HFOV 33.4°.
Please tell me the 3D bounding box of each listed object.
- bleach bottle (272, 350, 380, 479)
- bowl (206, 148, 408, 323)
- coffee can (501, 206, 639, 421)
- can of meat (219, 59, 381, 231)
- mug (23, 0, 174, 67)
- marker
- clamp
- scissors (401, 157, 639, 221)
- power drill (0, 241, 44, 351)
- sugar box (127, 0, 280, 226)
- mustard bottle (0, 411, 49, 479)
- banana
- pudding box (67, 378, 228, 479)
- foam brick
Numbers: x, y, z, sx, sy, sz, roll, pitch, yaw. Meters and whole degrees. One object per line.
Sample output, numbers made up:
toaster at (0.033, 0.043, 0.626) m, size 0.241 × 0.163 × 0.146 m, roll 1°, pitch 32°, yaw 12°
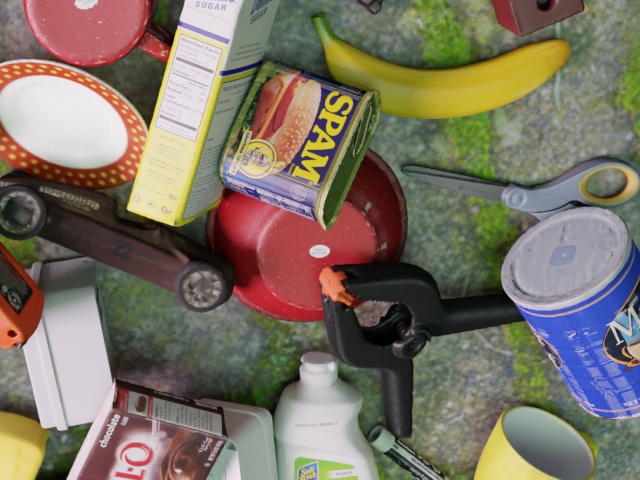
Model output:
bleach bottle at (0.013, 0.211, 0.899) m, size 0.102 × 0.068 × 0.251 m, roll -5°, pitch 110°, yaw -7°
bowl at (-0.005, 0.001, 0.816) m, size 0.162 × 0.055 × 0.162 m, roll -3°, pitch 112°, yaw -8°
coffee can at (0.218, 0.058, 0.838) m, size 0.103 × 0.103 × 0.140 m, roll -34°, pitch 120°, yaw 5°
can of meat at (-0.014, -0.070, 0.755) m, size 0.084 × 0.057 × 0.102 m, roll 21°, pitch 77°, yaw 13°
mug at (-0.144, -0.157, 0.717) m, size 0.117 × 0.081 × 0.093 m, roll 36°, pitch 102°, yaw -20°
marker at (0.090, 0.201, 0.929) m, size 0.121 × 0.020 × 0.020 m, roll 40°, pitch 101°, yaw -20°
clamp at (0.063, 0.080, 0.835) m, size 0.209 × 0.036 × 0.165 m, roll 25°, pitch 109°, yaw -42°
scissors at (0.171, -0.048, 0.843) m, size 0.201 × 0.016 × 0.096 m, roll 27°, pitch 107°, yaw -19°
power drill at (-0.298, 0.048, 0.722) m, size 0.188 × 0.057 × 0.184 m, roll -29°, pitch 113°, yaw 17°
sugar box at (-0.078, -0.103, 0.741) m, size 0.048 × 0.093 × 0.176 m, roll 19°, pitch 107°, yaw 9°
mustard bottle at (-0.316, 0.155, 0.827) m, size 0.191 × 0.058 × 0.096 m, roll 24°, pitch 116°, yaw -17°
banana at (0.088, -0.123, 0.790) m, size 0.197 × 0.037 × 0.070 m, roll 4°, pitch 114°, yaw -10°
pudding box at (-0.130, 0.164, 0.793) m, size 0.090 × 0.039 × 0.114 m, roll 18°, pitch 118°, yaw -19°
foam brick at (0.148, -0.195, 0.763) m, size 0.053 × 0.051 × 0.078 m, roll -23°, pitch 113°, yaw 0°
